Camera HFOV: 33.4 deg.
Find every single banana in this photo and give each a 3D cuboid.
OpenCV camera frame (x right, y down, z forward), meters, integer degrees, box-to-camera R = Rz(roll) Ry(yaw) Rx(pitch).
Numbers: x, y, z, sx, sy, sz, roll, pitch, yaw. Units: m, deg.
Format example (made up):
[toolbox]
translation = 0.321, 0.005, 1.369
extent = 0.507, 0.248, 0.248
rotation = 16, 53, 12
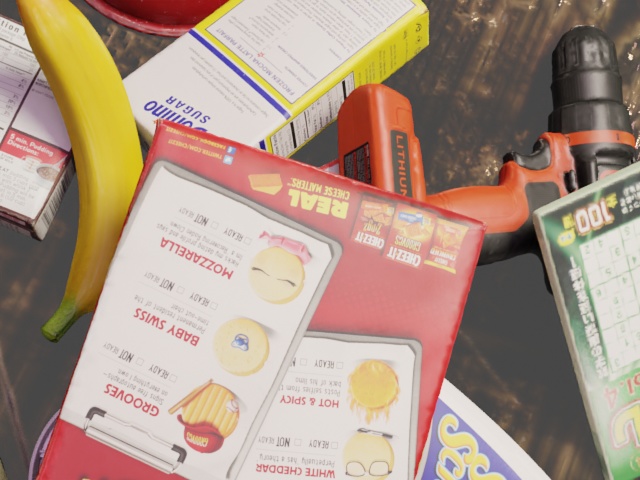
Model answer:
[banana]
translation = -0.127, -0.043, 0.589
extent = 0.037, 0.069, 0.198
rotation = 7, 108, 29

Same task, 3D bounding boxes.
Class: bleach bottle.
[bleach bottle]
translation = 0.085, 0.143, 0.594
extent = 0.251, 0.068, 0.102
rotation = 36, 74, -1

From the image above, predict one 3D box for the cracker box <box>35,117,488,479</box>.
[cracker box]
translation = -0.032, 0.070, 0.508
extent = 0.164, 0.072, 0.213
rotation = 17, 82, -3

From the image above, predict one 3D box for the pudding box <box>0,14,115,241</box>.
[pudding box]
translation = -0.181, -0.069, 0.620
extent = 0.090, 0.039, 0.113
rotation = 23, 72, -3

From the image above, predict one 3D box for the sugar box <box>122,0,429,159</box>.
[sugar box]
translation = -0.028, -0.103, 0.637
extent = 0.176, 0.048, 0.093
rotation = -40, 65, -13

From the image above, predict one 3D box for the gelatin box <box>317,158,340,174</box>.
[gelatin box]
translation = -0.004, 0.001, 0.633
extent = 0.089, 0.030, 0.073
rotation = -26, 82, -14

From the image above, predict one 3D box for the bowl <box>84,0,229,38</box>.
[bowl]
translation = -0.089, -0.210, 0.661
extent = 0.162, 0.055, 0.162
rotation = 2, 75, -7

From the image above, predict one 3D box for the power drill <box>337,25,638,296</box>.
[power drill]
translation = 0.105, -0.046, 0.626
extent = 0.187, 0.057, 0.184
rotation = 2, 77, -21
